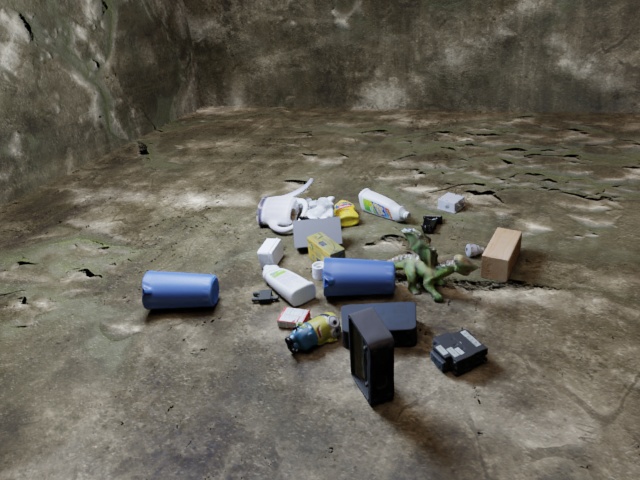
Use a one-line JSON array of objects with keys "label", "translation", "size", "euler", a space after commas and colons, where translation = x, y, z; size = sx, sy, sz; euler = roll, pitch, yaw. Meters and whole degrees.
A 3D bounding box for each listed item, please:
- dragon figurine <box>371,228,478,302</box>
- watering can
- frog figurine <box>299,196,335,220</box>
[{"label": "dragon figurine", "translation": [0.322, 0.057, 1.705], "size": [0.413, 0.237, 0.124], "euler": [19, 42, 36]}, {"label": "watering can", "translation": [-0.153, -0.156, 2.282], "size": [0.224, 0.101, 0.356], "euler": [3, 45, 15]}, {"label": "frog figurine", "translation": [0.007, -0.109, 2.164], "size": [0.137, 0.121, 0.163], "euler": [-7, 34, 40]}]
